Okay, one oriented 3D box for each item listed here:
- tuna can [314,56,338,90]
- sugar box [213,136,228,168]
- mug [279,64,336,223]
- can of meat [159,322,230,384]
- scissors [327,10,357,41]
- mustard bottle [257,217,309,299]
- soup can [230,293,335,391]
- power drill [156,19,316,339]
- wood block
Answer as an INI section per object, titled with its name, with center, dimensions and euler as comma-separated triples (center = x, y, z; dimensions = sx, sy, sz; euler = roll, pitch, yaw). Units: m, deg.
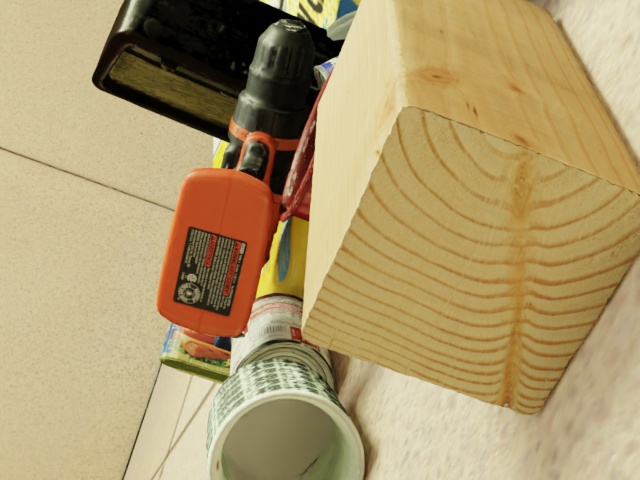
[tuna can]
center = 0.030, -0.080, 0.685
dimensions = 0.033, 0.086, 0.086
euler = -27, 10, -2
[sugar box]
center = -0.048, -0.058, 0.959
dimensions = 0.048, 0.093, 0.176
euler = 124, 150, -50
[mug]
center = 0.029, -0.038, 0.597
dimensions = 0.117, 0.081, 0.093
euler = 141, 148, -74
[can of meat]
center = -0.099, 0.092, 1.041
dimensions = 0.057, 0.102, 0.084
euler = 130, 156, -69
[scissors]
center = 0.045, -0.111, 0.599
dimensions = 0.016, 0.096, 0.202
euler = -36, -1, -10
[mustard bottle]
center = -0.005, 0.001, 0.795
dimensions = 0.192, 0.058, 0.096
euler = 128, 157, -65
[soup can]
center = -0.027, 0.082, 0.717
dimensions = 0.102, 0.068, 0.068
euler = -107, 38, -75
[power drill]
center = -0.046, -0.037, 0.679
dimensions = 0.187, 0.057, 0.184
euler = -70, -6, -67
[wood block]
center = 0.052, -0.038, 0.428
dimensions = 0.206, 0.090, 0.091
euler = -87, 19, -62
